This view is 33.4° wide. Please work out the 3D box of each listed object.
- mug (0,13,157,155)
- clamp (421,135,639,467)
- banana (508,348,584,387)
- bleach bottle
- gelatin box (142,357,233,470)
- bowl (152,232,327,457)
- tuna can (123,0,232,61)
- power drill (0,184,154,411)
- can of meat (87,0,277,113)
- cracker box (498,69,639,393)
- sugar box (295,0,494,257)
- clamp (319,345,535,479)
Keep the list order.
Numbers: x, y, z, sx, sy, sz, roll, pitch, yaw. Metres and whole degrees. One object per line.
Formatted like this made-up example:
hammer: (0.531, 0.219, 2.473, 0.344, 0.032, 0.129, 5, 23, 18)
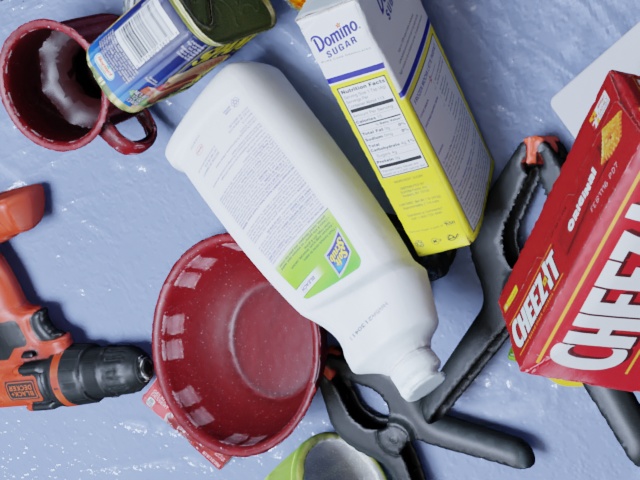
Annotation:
mug: (-0.162, -0.110, 0.771, 0.117, 0.081, 0.093, 46, 120, 3)
clamp: (0.148, 0.040, 0.686, 0.165, 0.036, 0.210, 13, 102, 35)
banana: (0.199, 0.034, 0.686, 0.069, 0.037, 0.198, 38, 120, 7)
bleach bottle: (-0.005, 0.001, 0.694, 0.103, 0.067, 0.251, -51, 59, 30)
gelatin box: (-0.090, 0.129, 0.857, 0.089, 0.030, 0.073, 41, 120, 5)
bowl: (-0.049, 0.075, 0.786, 0.162, 0.055, 0.162, -1, 88, 37)
tuna can: (-0.093, -0.161, 0.749, 0.086, 0.033, 0.086, 9, 112, 22)
power drill: (-0.236, 0.052, 0.879, 0.185, 0.057, 0.187, -10, 104, 27)
can of meat: (-0.089, -0.131, 0.679, 0.084, 0.102, 0.057, -32, 94, 30)
cracker box: (0.229, 0.013, 0.582, 0.213, 0.072, 0.164, 10, 126, -11)
sugar box: (0.050, -0.086, 0.646, 0.048, 0.093, 0.176, -16, 122, 28)
clamp: (0.060, 0.151, 0.791, 0.171, 0.039, 0.120, 36, 110, 15)
